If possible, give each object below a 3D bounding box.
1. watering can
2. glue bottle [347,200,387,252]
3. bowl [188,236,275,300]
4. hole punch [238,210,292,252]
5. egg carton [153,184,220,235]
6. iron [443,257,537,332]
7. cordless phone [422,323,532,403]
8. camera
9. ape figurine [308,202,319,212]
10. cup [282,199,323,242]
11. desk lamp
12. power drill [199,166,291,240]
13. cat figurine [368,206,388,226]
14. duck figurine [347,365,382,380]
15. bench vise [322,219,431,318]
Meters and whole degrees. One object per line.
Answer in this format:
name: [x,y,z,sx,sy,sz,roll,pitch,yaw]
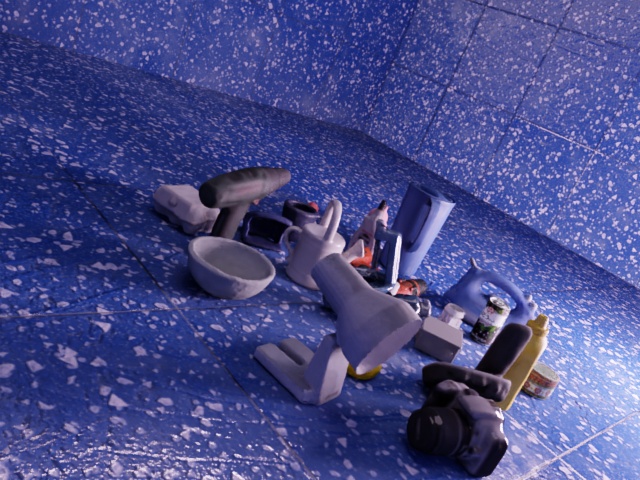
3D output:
watering can: [0.011,0.004,1.249,0.173,0.194,0.100,11,22,-32]
glue bottle: [0.136,-0.029,1.523,0.078,0.173,0.037,30,20,20]
bowl: [-0.172,0.062,1.057,0.167,0.075,0.167,21,19,-7]
hole punch: [-0.131,-0.036,1.352,0.109,0.091,0.101,16,20,-21]
egg carton: [-0.299,-0.072,1.283,0.150,0.069,0.107,32,20,25]
iron: [0.448,0.158,1.431,0.257,0.141,0.119,29,19,17]
cordless phone: [0.279,0.211,1.012,0.148,0.185,0.094,17,19,-18]
camera: [0.199,0.274,0.875,0.137,0.101,0.142,13,21,-28]
ape figurine: [-0.031,-0.058,1.530,0.076,0.092,0.077,4,26,-45]
cup: [-0.049,-0.040,1.453,0.118,0.095,0.091,22,18,-5]
desk lamp: [0.026,0.141,0.857,0.202,0.213,0.118,35,22,31]
power drill: [-0.167,-0.057,1.181,0.075,0.208,0.230,33,20,26]
cat figurine: [0.163,-0.050,1.702,0.067,0.118,0.128,26,19,9]
duck figurine: [0.083,0.187,1.000,0.077,0.086,0.105,28,19,12]
bench vise: [0.133,0.076,1.155,0.208,0.220,0.121,19,19,-14]
